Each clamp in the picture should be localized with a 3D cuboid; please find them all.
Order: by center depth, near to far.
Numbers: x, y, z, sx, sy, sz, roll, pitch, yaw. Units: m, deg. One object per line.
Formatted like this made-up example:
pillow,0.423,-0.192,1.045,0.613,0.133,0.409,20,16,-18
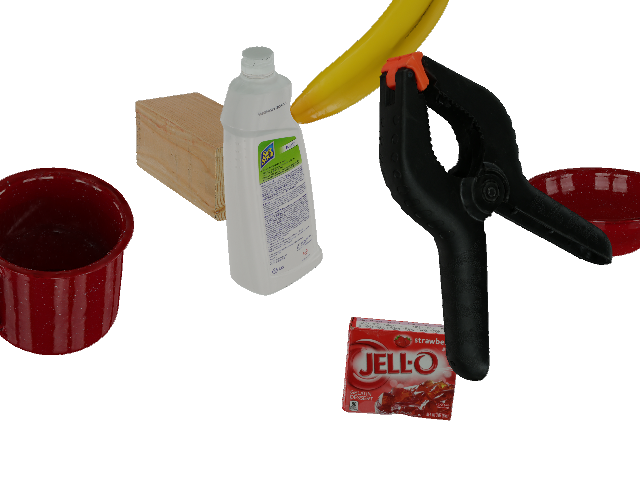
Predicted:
clamp,0.076,-0.014,0.558,0.120,0.171,0.039,-48,18,-25

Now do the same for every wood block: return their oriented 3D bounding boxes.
wood block,-0.136,-0.105,1.275,0.090,0.090,0.206,-13,28,-32

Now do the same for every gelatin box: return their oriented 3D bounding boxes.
gelatin box,0.064,0.103,0.861,0.089,0.073,0.030,5,14,2

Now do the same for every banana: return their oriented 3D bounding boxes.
banana,0.051,-0.159,0.800,0.070,0.197,0.037,6,-35,46

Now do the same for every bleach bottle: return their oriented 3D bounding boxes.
bleach bottle,-0.050,-0.072,1.052,0.068,0.251,0.102,25,42,33

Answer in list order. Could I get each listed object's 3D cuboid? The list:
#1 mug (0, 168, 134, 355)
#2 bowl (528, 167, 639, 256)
mug,-0.171,0.021,0.646,0.093,0.082,0.117,37,49,23
bowl,0.289,-0.026,1.107,0.162,0.055,0.162,-2,23,1
